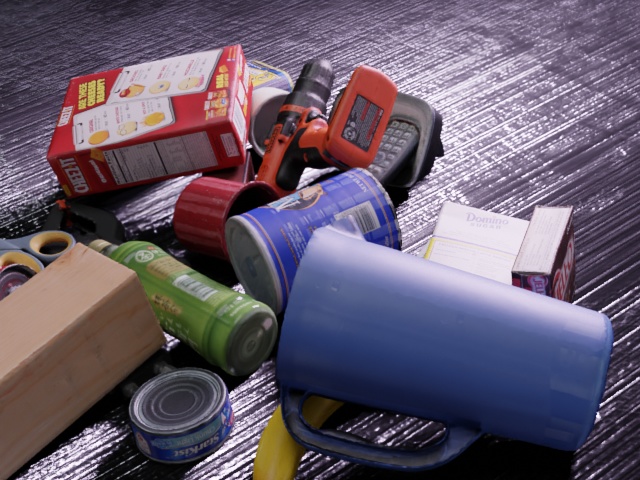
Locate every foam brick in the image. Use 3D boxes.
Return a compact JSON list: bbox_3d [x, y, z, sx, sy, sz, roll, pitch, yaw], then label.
[{"bbox_3d":[-0.101,-0.057,1.194,0.051,0.053,0.078,-7,31,5],"label":"foam brick"}]

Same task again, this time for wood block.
[{"bbox_3d":[-0.245,0.107,0.913,0.091,0.090,0.205,22,52,41],"label":"wood block"}]

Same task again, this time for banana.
[{"bbox_3d":[0.001,0.141,0.869,0.070,0.037,0.197,18,41,39],"label":"banana"}]

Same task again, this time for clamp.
[{"bbox_3d":[-0.234,0.013,1.133,0.164,0.036,0.210,-17,36,-14],"label":"clamp"}]

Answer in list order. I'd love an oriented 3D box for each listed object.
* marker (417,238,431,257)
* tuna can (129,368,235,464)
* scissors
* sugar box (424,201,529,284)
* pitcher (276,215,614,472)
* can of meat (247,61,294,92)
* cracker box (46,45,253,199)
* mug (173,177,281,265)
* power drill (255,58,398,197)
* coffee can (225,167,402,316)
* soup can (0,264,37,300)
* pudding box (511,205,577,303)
[{"bbox_3d":[0.099,0.024,1.045,0.020,0.020,0.121,12,38,30],"label":"marker"},{"bbox_3d":[-0.116,0.146,0.896,0.086,0.034,0.086,-7,32,4],"label":"tuna can"},{"bbox_3d":[-0.329,-0.002,1.134,0.096,0.016,0.202,-31,42,-23],"label":"scissors"},{"bbox_3d":[0.138,0.036,0.980,0.093,0.048,0.176,15,35,11],"label":"sugar box"},{"bbox_3d":[0.091,0.091,0.821,0.243,0.149,0.145,14,26,9],"label":"pitcher"},{"bbox_3d":[-0.095,-0.193,1.403,0.083,0.057,0.102,-27,36,-29],"label":"can of meat"},{"bbox_3d":[-0.188,-0.136,1.222,0.214,0.072,0.164,-11,40,9],"label":"cracker box"},{"bbox_3d":[-0.090,-0.021,1.112,0.082,0.093,0.117,13,9,39],"label":"mug"},{"bbox_3d":[0.007,-0.130,1.149,0.188,0.057,0.184,-11,57,62],"label":"power drill"},{"bbox_3d":[-0.007,0.001,1.030,0.140,0.103,0.103,-23,35,-21],"label":"coffee can"},{"bbox_3d":[-0.324,0.062,1.033,0.102,0.068,0.068,-8,29,33],"label":"soup can"},{"bbox_3d":[0.197,0.035,0.934,0.039,0.090,0.113,3,34,20],"label":"pudding box"}]
